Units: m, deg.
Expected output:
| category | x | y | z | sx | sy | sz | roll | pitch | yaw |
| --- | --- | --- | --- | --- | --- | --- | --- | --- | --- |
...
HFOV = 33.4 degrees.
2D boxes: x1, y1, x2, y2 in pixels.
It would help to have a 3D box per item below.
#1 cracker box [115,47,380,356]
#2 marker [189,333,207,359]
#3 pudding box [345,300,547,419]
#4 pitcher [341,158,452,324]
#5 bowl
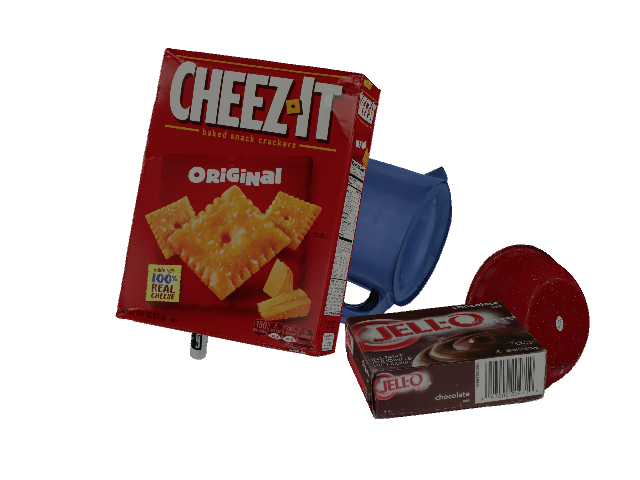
| category | x | y | z | sx | sy | sz | roll | pitch | yaw |
| --- | --- | --- | --- | --- | --- | --- | --- | --- | --- |
| cracker box | -0.055 | -0.030 | 0.823 | 0.164 | 0.214 | 0.072 | 10 | -1 | 14 |
| marker | -0.132 | 0.083 | 1.186 | 0.020 | 0.121 | 0.020 | 6 | 37 | -5 |
| pudding box | 0.078 | 0.075 | 0.691 | 0.113 | 0.039 | 0.090 | -4 | 19 | -8 |
| pitcher | -0.001 | -0.026 | 1.086 | 0.243 | 0.145 | 0.149 | 21 | 27 | 23 |
| bowl | 0.225 | 0.084 | 1.098 | 0.161 | 0.162 | 0.055 | 0 | -1 | -34 |
